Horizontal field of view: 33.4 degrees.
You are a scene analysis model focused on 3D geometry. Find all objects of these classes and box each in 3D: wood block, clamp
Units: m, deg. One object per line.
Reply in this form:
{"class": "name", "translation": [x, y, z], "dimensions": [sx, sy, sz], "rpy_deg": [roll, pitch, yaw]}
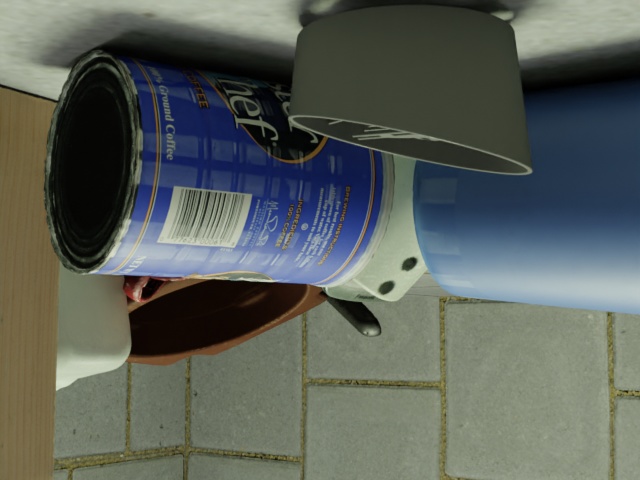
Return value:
{"class": "wood block", "translation": [-0.200, 0.026, 0.565], "dimensions": [0.090, 0.206, 0.090], "rpy_deg": [-3, 174, 29]}
{"class": "clamp", "translation": [0.004, 0.014, 1.101], "dimensions": [0.210, 0.036, 0.164], "rpy_deg": [16, -134, 27]}

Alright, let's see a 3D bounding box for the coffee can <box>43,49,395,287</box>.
{"class": "coffee can", "translation": [-0.049, -0.031, 0.521], "dimensions": [0.140, 0.103, 0.103], "rpy_deg": [4, 173, -35]}

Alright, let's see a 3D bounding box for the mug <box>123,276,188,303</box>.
{"class": "mug", "translation": [-0.094, -0.010, 0.716], "dimensions": [0.093, 0.117, 0.081], "rpy_deg": [29, -175, 10]}

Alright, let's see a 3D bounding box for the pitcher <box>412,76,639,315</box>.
{"class": "pitcher", "translation": [0.178, -0.026, 0.529], "dimensions": [0.243, 0.145, 0.149], "rpy_deg": [1, 164, 33]}
